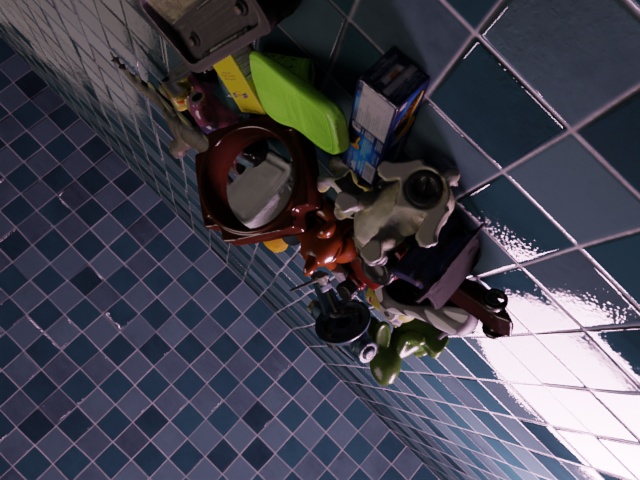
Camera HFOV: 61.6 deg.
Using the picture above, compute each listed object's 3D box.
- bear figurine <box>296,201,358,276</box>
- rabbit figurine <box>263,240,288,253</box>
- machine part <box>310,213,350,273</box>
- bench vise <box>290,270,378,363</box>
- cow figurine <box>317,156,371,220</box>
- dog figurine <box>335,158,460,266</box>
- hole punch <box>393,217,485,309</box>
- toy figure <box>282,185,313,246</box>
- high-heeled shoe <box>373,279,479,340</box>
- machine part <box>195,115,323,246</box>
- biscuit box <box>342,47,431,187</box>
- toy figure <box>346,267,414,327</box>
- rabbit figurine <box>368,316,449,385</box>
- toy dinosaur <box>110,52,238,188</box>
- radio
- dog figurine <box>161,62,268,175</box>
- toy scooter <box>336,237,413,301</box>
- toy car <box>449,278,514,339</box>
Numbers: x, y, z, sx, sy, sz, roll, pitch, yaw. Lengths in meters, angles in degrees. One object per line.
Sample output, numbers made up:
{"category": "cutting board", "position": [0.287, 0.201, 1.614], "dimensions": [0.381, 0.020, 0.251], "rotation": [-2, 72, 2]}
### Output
{"category": "bear figurine", "position": [0.002, -0.002, 1.002], "dimensions": [0.132, 0.120, 0.196], "rotation": [28, -165, 25]}
{"category": "rabbit figurine", "position": [-0.126, -0.040, 1.249], "dimensions": [0.173, 0.122, 0.162], "rotation": [61, -173, -54]}
{"category": "machine part", "position": [0.010, 0.001, 1.206], "dimensions": [0.179, 0.056, 0.179], "rotation": [41, 165, 14]}
{"category": "bench vise", "position": [0.028, 0.147, 1.138], "dimensions": [0.224, 0.129, 0.240], "rotation": [52, 168, 53]}
{"category": "cow figurine", "position": [0.072, -0.058, 0.896], "dimensions": [0.098, 0.068, 0.167], "rotation": [15, 147, 50]}
{"category": "dog figurine", "position": [0.116, -0.036, 0.758], "dimensions": [0.190, 0.172, 0.121], "rotation": [19, -125, -77]}
{"category": "hole punch", "position": [0.163, 0.023, 0.765], "dimensions": [0.092, 0.142, 0.115], "rotation": [42, 176, 24]}
{"category": "toy figure", "position": [-0.045, -0.055, 1.088], "dimensions": [0.064, 0.058, 0.154], "rotation": [27, 134, 8]}
{"category": "high-heeled shoe", "position": [0.178, 0.084, 0.983], "dimensions": [0.249, 0.086, 0.145], "rotation": [45, 148, 18]}
{"category": "machine part", "position": [-0.106, -0.099, 0.916], "dimensions": [0.087, 0.201, 0.201], "rotation": [11, -111, -69]}
{"category": "biscuit box", "position": [0.077, -0.143, 0.675], "dimensions": [0.059, 0.063, 0.202], "rotation": [42, 164, 11]}
{"category": "toy figure", "position": [0.131, 0.105, 1.121], "dimensions": [0.082, 0.089, 0.180], "rotation": [35, -175, -43]}
{"category": "rabbit figurine", "position": [0.169, 0.230, 1.163], "dimensions": [0.159, 0.170, 0.121], "rotation": [48, 163, -12]}
{"category": "toy dinosaur", "position": [-0.295, -0.266, 1.238], "dimensions": [0.472, 0.105, 0.198], "rotation": [33, 154, 9]}
{"category": "radio", "position": [-0.137, -0.311, 0.701], "dimensions": [0.230, 0.073, 0.131], "rotation": [1, 134, 53]}
{"category": "dog figurine", "position": [-0.187, -0.230, 1.043], "dimensions": [0.192, 0.108, 0.219], "rotation": [32, 162, 36]}
{"category": "toy scooter", "position": [0.110, 0.036, 0.959], "dimensions": [0.075, 0.135, 0.184], "rotation": [50, 145, 2]}
{"category": "toy car", "position": [0.230, 0.080, 0.861], "dimensions": [0.202, 0.053, 0.089], "rotation": [36, 151, 42]}
